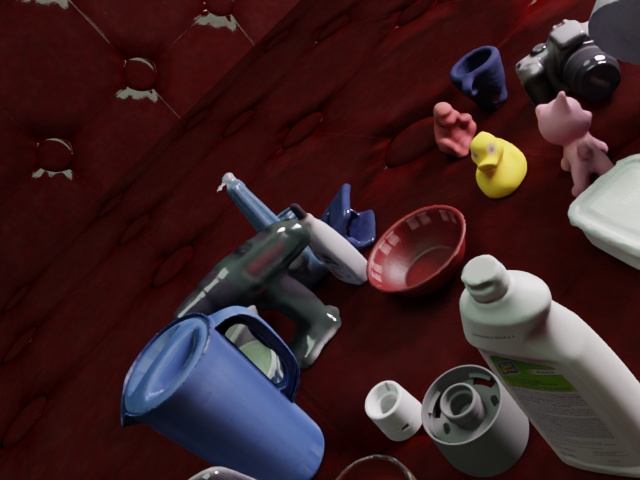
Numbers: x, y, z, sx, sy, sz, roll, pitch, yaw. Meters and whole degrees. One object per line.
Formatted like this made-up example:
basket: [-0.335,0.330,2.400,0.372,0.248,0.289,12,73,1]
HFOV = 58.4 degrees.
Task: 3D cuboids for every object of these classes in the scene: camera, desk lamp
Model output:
camera: [0.383,-0.265,0.875,0.143,0.101,0.136,-30,31,21]
desk lamp: [0.442,-0.278,0.704,0.203,0.214,0.117,-52,30,-17]

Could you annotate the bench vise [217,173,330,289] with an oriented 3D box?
bench vise: [-0.074,-0.027,0.987,0.121,0.220,0.206,-50,30,-14]

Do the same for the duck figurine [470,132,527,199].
duck figurine: [0.257,-0.124,0.855,0.077,0.086,0.104,-18,37,36]

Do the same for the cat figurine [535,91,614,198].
cat figurine: [0.330,-0.136,0.749,0.067,0.118,0.127,-28,32,23]

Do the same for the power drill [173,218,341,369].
power drill: [-0.072,0.092,0.837,0.230,0.209,0.075,-53,31,-18]

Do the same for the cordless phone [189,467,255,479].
cordless phone: [-0.096,0.302,0.607,0.147,0.185,0.094,-35,30,12]

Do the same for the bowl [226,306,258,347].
bowl: [-0.161,0.171,0.978,0.167,0.075,0.167,-30,31,21]

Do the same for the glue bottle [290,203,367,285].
glue bottle: [0.008,0.003,0.895,0.077,0.173,0.037,5,54,53]

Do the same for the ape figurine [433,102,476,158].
ape figurine: [0.224,-0.196,0.984,0.078,0.092,0.076,-39,29,6]

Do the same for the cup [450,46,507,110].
cup: [0.285,-0.269,1.006,0.091,0.095,0.118,-13,40,41]

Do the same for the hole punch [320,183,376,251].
hole punch: [0.034,-0.027,0.991,0.101,0.091,0.108,-29,31,22]
